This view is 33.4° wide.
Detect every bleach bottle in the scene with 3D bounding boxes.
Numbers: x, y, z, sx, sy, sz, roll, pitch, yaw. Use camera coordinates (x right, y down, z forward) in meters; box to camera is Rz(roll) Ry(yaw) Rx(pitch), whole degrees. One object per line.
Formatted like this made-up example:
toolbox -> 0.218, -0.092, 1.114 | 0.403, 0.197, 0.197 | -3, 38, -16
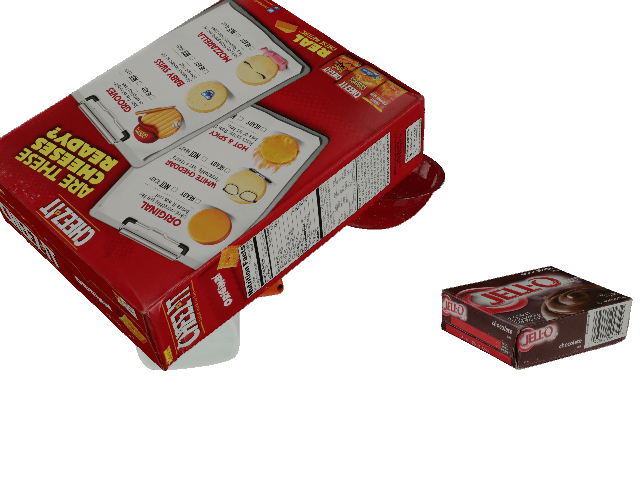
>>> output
bleach bottle -> -0.138, 0.025, 1.111 | 0.102, 0.068, 0.251 | -6, 37, -4

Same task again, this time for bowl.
bowl -> 0.052, -0.056, 1.162 | 0.162, 0.055, 0.162 | 4, 27, -2

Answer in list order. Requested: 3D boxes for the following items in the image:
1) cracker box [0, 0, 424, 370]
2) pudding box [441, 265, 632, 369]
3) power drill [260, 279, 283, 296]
cracker box -> -0.067, -0.047, 0.644 | 0.213, 0.072, 0.164 | -39, 58, -23
pudding box -> 0.161, 0.055, 0.801 | 0.113, 0.039, 0.090 | -8, 20, -30
power drill -> -0.069, -0.044, 0.919 | 0.184, 0.188, 0.057 | -6, 21, -20
